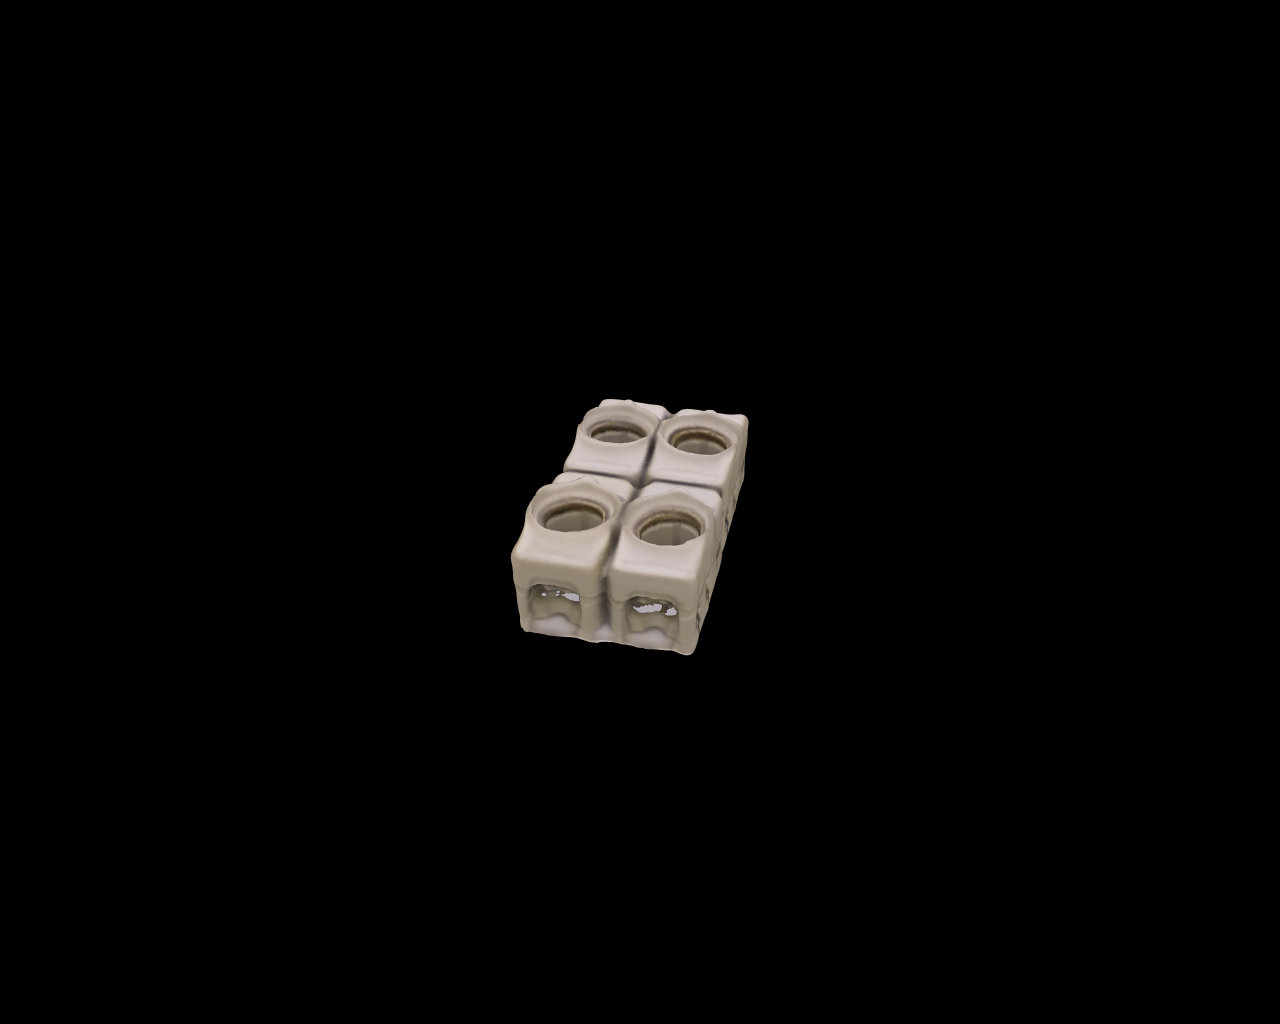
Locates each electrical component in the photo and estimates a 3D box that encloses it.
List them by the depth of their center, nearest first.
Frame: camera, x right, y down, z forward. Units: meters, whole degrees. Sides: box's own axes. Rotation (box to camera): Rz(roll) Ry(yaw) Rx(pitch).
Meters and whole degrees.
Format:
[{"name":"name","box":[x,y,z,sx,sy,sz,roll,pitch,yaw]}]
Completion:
[{"name":"electrical component","box":[0.001,-0.003,0.650,0.105,0.060,0.186,8,36,11]}]
